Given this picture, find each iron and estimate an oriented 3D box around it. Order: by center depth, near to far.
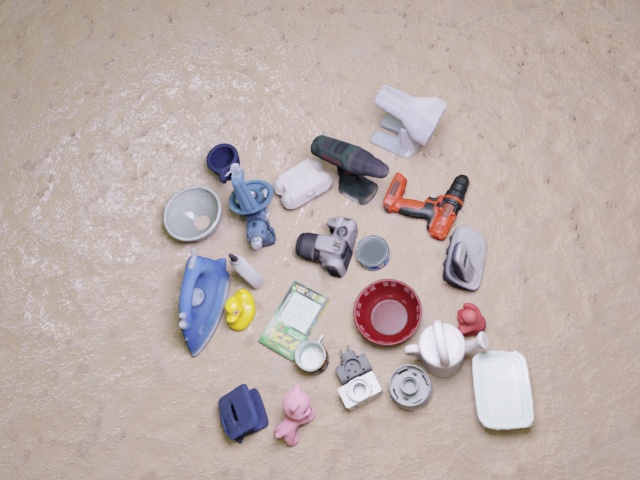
[{"bbox_3d":[-0.312,0.150,1.428,0.118,0.142,0.258,1,68,13],"label":"iron"}]

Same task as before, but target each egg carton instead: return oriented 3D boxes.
[{"bbox_3d":[-0.046,-0.150,1.539,0.150,0.069,0.107,-32,64,-2],"label":"egg carton"}]

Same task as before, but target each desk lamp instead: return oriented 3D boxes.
[{"bbox_3d":[0.221,-0.302,1.465,0.202,0.214,0.118,26,75,21],"label":"desk lamp"}]

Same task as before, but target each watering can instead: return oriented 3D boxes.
[{"bbox_3d":[0.271,0.227,1.239,0.173,0.194,0.100,-28,64,0],"label":"watering can"}]

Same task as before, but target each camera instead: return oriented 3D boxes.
[{"bbox_3d":[0.013,0.005,1.442,0.136,0.101,0.143,13,71,17],"label":"camera"}]

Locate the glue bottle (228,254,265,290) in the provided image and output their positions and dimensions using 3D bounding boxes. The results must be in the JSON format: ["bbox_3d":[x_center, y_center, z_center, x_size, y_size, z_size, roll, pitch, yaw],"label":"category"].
[{"bbox_3d":[-0.193,0.068,1.420,0.078,0.173,0.037,37,79,24],"label":"glue bottle"}]

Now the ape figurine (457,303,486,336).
[{"bbox_3d":[0.339,0.180,1.301,0.076,0.092,0.078,34,78,23],"label":"ape figurine"}]

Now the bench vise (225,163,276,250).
[{"bbox_3d":[-0.167,-0.090,1.456,0.121,0.220,0.207,-29,64,-1],"label":"bench vise"}]

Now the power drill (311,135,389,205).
[{"bbox_3d":[0.086,-0.175,1.443,0.229,0.209,0.076,30,77,22],"label":"power drill"}]

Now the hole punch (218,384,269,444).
[{"bbox_3d":[-0.184,0.401,1.321,0.101,0.091,0.108,-26,64,1],"label":"hole punch"}]

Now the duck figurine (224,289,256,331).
[{"bbox_3d":[-0.207,0.167,1.429,0.077,0.086,0.104,5,68,14],"label":"duck figurine"}]

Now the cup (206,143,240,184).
[{"bbox_3d":[-0.257,-0.196,1.591,0.091,0.095,0.117,-9,66,9],"label":"cup"}]

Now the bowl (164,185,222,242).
[{"bbox_3d":[-0.335,-0.061,1.561,0.167,0.075,0.167,-4,66,11],"label":"bowl"}]

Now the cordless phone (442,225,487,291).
[{"bbox_3d":[0.334,0.025,1.316,0.094,0.185,0.147,8,69,16],"label":"cordless phone"}]

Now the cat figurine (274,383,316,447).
[{"bbox_3d":[-0.061,0.391,1.284,0.067,0.118,0.128,28,76,22],"label":"cat figurine"}]
